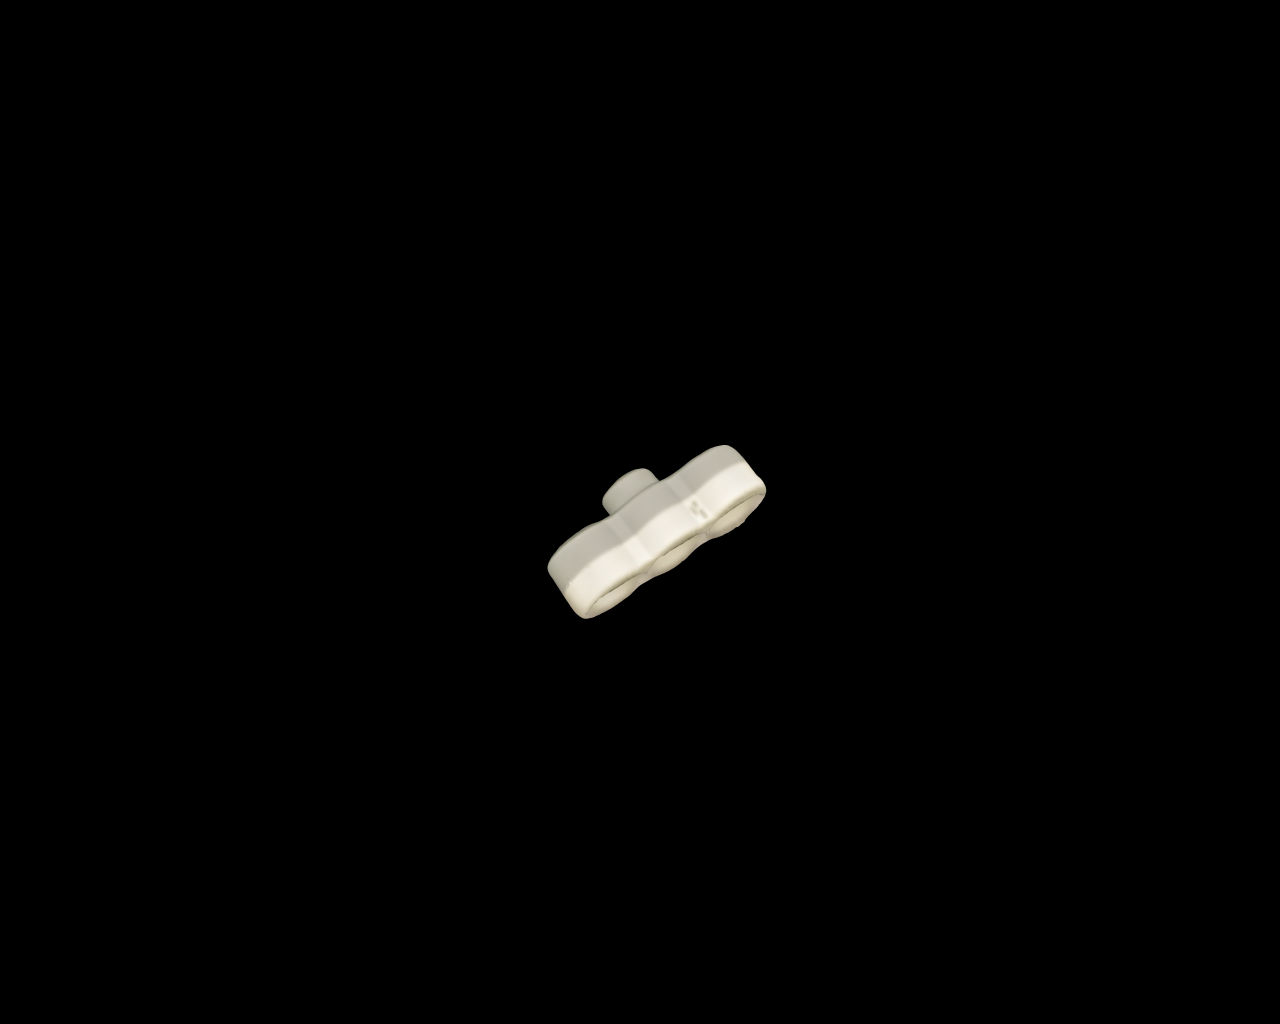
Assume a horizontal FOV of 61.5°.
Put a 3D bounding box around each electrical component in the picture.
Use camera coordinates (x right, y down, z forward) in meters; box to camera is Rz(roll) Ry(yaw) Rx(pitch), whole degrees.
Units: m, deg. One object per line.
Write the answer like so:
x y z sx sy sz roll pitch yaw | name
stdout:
0.001 -0.003 0.650 0.138 0.074 0.052 -33 -16 -11 | electrical component
